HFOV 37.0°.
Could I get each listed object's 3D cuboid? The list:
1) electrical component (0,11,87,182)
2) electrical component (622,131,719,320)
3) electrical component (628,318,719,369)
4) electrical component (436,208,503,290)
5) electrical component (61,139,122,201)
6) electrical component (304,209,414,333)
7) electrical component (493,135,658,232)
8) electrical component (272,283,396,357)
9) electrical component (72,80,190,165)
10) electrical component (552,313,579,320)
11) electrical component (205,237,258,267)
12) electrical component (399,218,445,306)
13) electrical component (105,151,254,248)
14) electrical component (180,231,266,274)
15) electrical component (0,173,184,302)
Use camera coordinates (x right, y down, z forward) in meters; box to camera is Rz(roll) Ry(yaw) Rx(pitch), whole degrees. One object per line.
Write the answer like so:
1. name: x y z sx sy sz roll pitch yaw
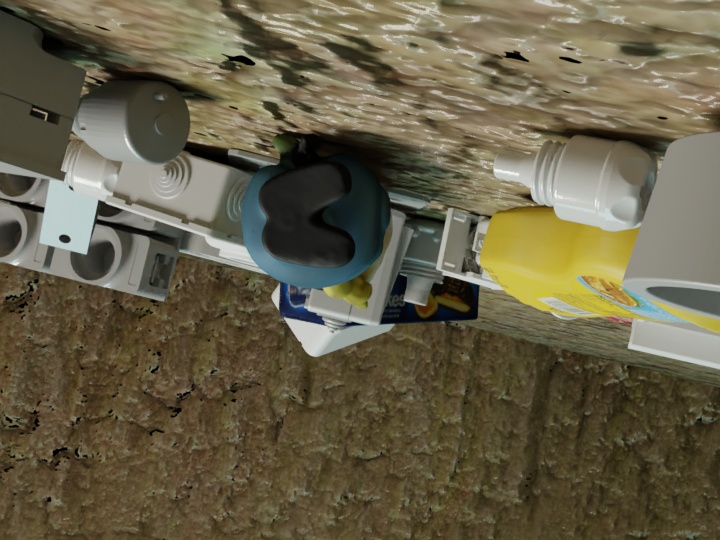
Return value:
1. electrical component: -0.222 -0.094 0.444 0.105 0.060 0.186 11 175 40
2. electrical component: 0.144 -0.013 0.342 0.108 0.060 0.108 13 176 1
3. electrical component: 0.234 0.031 0.663 0.121 0.063 0.079 13 176 12
4. electrical component: 0.095 -0.011 0.709 0.081 0.042 0.064 15 174 -33
5. electrical component: -0.201 -0.076 0.783 0.062 0.043 0.043 15 176 0
6. electrical component: 0.000 0.000 0.758 0.061 0.096 0.061 13 -176 2
7. electrical component: 0.082 -0.036 0.420 0.061 0.035 0.035 14 177 27
8. electrical component: -0.012 0.021 0.976 0.113 0.078 0.057 -17 154 -42
9. electrical component: -0.119 -0.074 0.532 0.078 0.040 0.040 11 175 40
10. electrical component: 0.162 0.016 0.887 0.044 0.044 0.065 14 -179 -10
11. electrical component: -0.075 -0.033 0.856 0.054 0.059 0.095 11 176 36
12. electrical component: 0.048 -0.005 0.800 0.048 0.062 0.048 13 177 1
13. electrical component: -0.107 -0.050 0.729 0.100 0.048 0.100 18 -179 24
14. electrical component: -0.112 -0.034 0.993 0.113 0.057 0.078 16 176 -30
15. electrical component: -0.252 -0.045 0.949 0.186 0.105 0.060 12 176 20
